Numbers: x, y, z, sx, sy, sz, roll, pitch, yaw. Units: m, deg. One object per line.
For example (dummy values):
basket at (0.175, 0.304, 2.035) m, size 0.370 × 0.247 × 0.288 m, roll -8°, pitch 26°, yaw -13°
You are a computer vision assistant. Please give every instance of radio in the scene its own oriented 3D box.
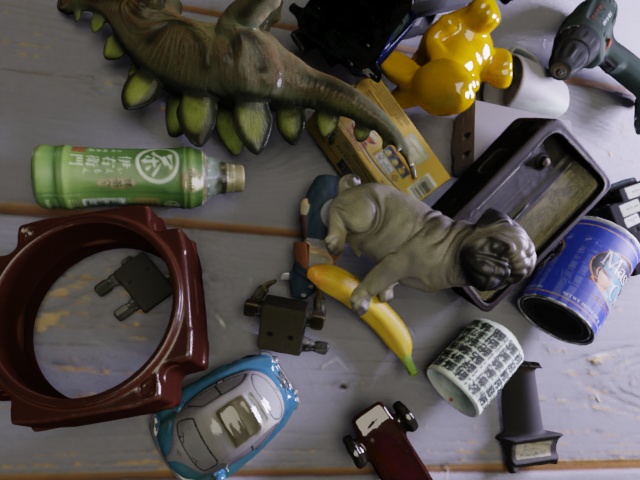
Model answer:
radio at (0.234, -0.037, 0.673) m, size 0.229 × 0.073 × 0.131 m, roll -46°, pitch 109°, yaw -1°

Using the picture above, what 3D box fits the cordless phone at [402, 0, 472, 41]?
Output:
cordless phone at (0.123, -0.383, 0.750) m, size 0.147 × 0.088 × 0.184 m, roll -19°, pitch 81°, yaw -17°

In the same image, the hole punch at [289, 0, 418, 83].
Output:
hole punch at (0.048, -0.270, 0.657) m, size 0.142 × 0.092 × 0.115 m, roll 39°, pitch 108°, yaw 2°

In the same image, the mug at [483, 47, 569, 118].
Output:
mug at (0.300, -0.219, 0.773) m, size 0.107 × 0.081 × 0.109 m, roll 14°, pitch 64°, yaw -23°

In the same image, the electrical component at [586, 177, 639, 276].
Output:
electrical component at (0.456, -0.022, 0.783) m, size 0.115 × 0.058 × 0.134 m, roll -15°, pitch 84°, yaw -19°

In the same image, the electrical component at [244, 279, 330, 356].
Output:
electrical component at (-0.037, 0.089, 0.625) m, size 0.102 × 0.045 × 0.078 m, roll 5°, pitch 115°, yaw 6°

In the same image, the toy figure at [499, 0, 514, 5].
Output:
toy figure at (0.225, -0.415, 0.779) m, size 0.180 × 0.082 × 0.089 m, roll 38°, pitch 59°, yaw -12°

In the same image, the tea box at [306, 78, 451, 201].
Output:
tea box at (0.073, -0.113, 0.687) m, size 0.098 × 0.068 × 0.169 m, roll -34°, pitch 89°, yaw -24°

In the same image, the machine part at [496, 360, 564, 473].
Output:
machine part at (0.267, 0.224, 0.697) m, size 0.084 × 0.039 × 0.138 m, roll -6°, pitch 83°, yaw -8°

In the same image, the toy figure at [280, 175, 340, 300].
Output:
toy figure at (-0.003, -0.002, 0.655) m, size 0.064 × 0.058 × 0.154 m, roll 14°, pitch 77°, yaw -3°

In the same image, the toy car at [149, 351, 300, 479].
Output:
toy car at (-0.095, 0.191, 0.570) m, size 0.162 × 0.103 × 0.109 m, roll -29°, pitch 89°, yaw -16°

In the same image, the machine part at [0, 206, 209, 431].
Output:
machine part at (-0.219, 0.074, 0.533) m, size 0.202 × 0.087 × 0.201 m, roll -9°, pitch 69°, yaw -2°

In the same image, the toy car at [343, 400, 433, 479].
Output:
toy car at (0.102, 0.281, 0.632) m, size 0.089 × 0.053 × 0.202 m, roll -32°, pitch 93°, yaw -8°

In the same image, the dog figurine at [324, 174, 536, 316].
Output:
dog figurine at (0.115, -0.016, 0.576) m, size 0.172 × 0.191 × 0.121 m, roll 65°, pitch 29°, yaw -4°

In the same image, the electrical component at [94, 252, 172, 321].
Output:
electrical component at (-0.201, 0.046, 0.610) m, size 0.094 × 0.021 × 0.063 m, roll -37°, pitch 90°, yaw -18°

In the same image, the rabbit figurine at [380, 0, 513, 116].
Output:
rabbit figurine at (0.156, -0.219, 0.681) m, size 0.163 × 0.121 × 0.173 m, roll -2°, pitch 43°, yaw 23°

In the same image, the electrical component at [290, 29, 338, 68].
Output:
electrical component at (0.014, -0.274, 0.715) m, size 0.119 × 0.048 × 0.075 m, roll -36°, pitch 90°, yaw -18°

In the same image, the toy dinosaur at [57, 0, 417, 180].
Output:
toy dinosaur at (-0.099, -0.199, 0.613) m, size 0.472 × 0.105 × 0.198 m, roll 18°, pitch 97°, yaw 8°

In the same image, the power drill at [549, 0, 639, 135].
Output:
power drill at (0.429, -0.249, 0.791) m, size 0.207 × 0.086 × 0.232 m, roll 33°, pitch 55°, yaw -5°
